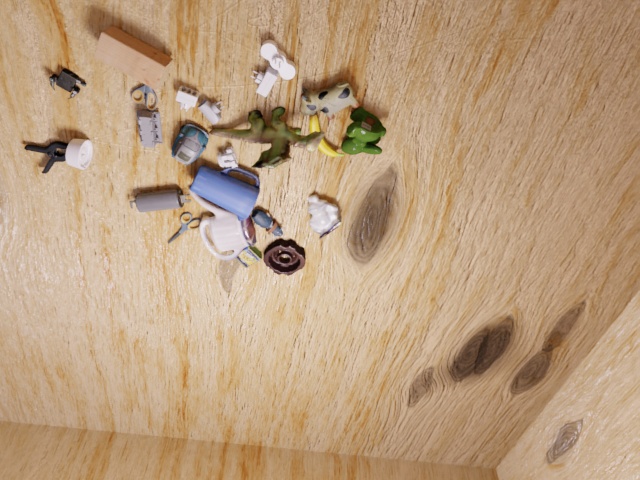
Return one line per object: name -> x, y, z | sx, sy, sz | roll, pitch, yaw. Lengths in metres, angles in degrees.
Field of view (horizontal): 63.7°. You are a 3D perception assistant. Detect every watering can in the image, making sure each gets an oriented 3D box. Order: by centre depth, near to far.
watering can -> -0.378, -0.067, 2.039 | 0.224, 0.106, 0.341 | -10, 120, 8

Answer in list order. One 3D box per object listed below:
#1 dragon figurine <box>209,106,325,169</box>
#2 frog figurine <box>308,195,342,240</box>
dragon figurine -> -0.185, -0.328, 1.736 | 0.410, 0.249, 0.119 | -9, 134, 5
frog figurine -> 0.006, -0.102, 2.024 | 0.135, 0.124, 0.160 | -39, 83, 37
